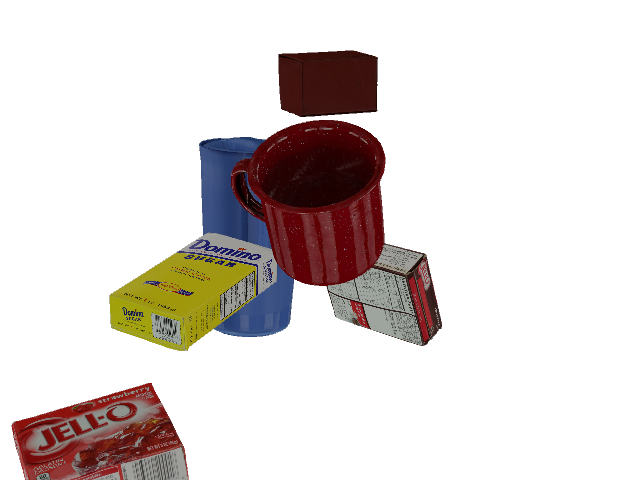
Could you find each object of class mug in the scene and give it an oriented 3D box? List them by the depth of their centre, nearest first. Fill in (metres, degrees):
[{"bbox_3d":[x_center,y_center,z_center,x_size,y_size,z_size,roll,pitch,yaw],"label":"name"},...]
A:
[{"bbox_3d":[-0.010,-0.025,0.742,0.117,0.081,0.093,12,49,21],"label":"mug"}]

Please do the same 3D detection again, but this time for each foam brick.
[{"bbox_3d":[0.007,-0.143,0.968,0.078,0.051,0.053,-7,19,-23],"label":"foam brick"}]

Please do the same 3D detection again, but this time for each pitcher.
[{"bbox_3d":[-0.087,-0.005,1.332,0.145,0.243,0.148,12,16,36],"label":"pitcher"}]

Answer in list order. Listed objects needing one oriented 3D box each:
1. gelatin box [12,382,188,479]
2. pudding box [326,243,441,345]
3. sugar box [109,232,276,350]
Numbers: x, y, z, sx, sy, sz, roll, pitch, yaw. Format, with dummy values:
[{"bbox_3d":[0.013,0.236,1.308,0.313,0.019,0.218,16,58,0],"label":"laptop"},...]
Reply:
[{"bbox_3d":[-0.131,0.123,0.628,0.089,0.030,0.073,-14,27,-19],"label":"gelatin box"},{"bbox_3d":[0.056,0.045,1.022,0.114,0.090,0.039,14,44,36],"label":"pudding box"},{"bbox_3d":[-0.128,0.048,1.109,0.093,0.048,0.176,15,31,24],"label":"sugar box"}]
